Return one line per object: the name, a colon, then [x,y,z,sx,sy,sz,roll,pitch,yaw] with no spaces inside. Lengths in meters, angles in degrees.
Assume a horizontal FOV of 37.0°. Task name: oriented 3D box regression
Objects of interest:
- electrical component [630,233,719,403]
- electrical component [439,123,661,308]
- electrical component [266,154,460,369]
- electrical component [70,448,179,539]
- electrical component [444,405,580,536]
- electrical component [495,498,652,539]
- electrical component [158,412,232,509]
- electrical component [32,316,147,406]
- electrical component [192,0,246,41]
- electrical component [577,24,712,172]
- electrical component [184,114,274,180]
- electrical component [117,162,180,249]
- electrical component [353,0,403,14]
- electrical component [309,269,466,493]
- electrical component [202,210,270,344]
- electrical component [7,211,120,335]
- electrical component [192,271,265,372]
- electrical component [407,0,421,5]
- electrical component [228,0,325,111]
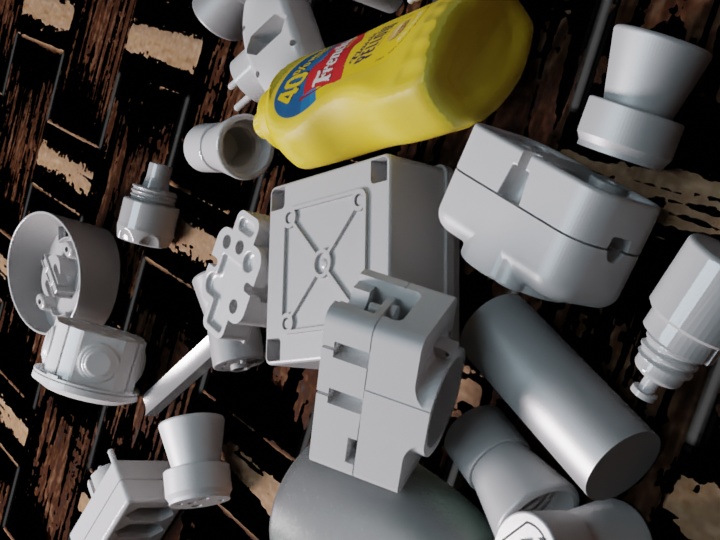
electrical component: [0.138,0.021,0.448,0.040,0.040,0.078,49,119,43]
electrical component: [0.085,-0.023,0.509,0.095,0.054,0.059,39,112,46]
electrical component: [0.000,0.000,0.602,0.109,0.056,0.108,-11,75,48]
electrical component: [-0.175,0.165,0.784,0.083,0.047,0.075,-57,45,26]
electrical component: [0.069,0.096,0.515,0.044,0.044,0.065,-61,39,22]
electrical component: [0.090,0.121,0.465,0.044,0.065,0.044,-13,73,48]
electrical component: [-0.109,0.127,0.715,0.045,0.045,0.055,-30,61,43]
electrical component: [-0.202,0.069,0.810,0.080,0.080,0.051,16,90,50]
electrical component: [-0.084,-0.194,0.749,0.055,0.045,0.045,-43,52,35]
electrical component: [0.125,-0.076,0.479,0.045,0.045,0.055,31,107,48]
electrical component: [-0.094,-0.085,0.743,0.065,0.044,0.044,8,89,55]
electrical component: [-0.156,-0.049,0.807,0.043,0.043,0.062,18,95,50]
electrical component: [0.002,-0.221,0.643,0.078,0.057,0.113,43,115,45]
electrical component: [0.015,0.054,0.514,0.056,0.050,0.089,18,122,17]
electrical component: [-0.057,0.007,0.668,0.058,0.057,0.078,33,108,48]
electrical component: [-0.242,0.005,0.880,0.099,0.064,0.099,-12,73,48]
electrical component: [-0.084,0.034,0.708,0.044,0.044,0.065,-28,67,44]
electrical component: [0.038,-0.185,0.554,0.061,0.096,0.061,47,125,2]
electrical component: [-0.058,-0.135,0.703,0.079,0.043,0.077,-36,57,30]
